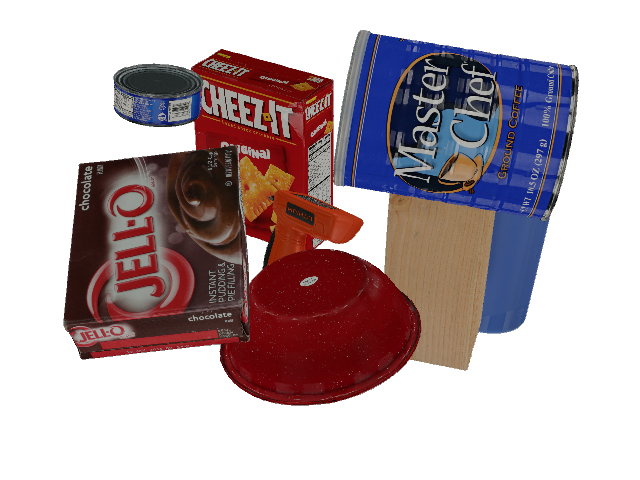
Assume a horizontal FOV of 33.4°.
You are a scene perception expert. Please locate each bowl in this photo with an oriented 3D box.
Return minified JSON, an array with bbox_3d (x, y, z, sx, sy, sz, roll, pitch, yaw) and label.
[{"bbox_3d":[-0.004,0.054,0.831,0.162,0.055,0.162,-8,33,5],"label":"bowl"}]

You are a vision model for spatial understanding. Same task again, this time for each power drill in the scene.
[{"bbox_3d":[-0.021,0.051,1.156,0.185,0.188,0.057,27,11,38],"label":"power drill"}]

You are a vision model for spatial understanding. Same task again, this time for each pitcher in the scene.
[{"bbox_3d":[0.215,-0.006,1.349,0.149,0.243,0.145,4,26,-1],"label":"pitcher"}]

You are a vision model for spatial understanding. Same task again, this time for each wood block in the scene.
[{"bbox_3d":[0.114,0.011,1.022,0.091,0.206,0.090,10,35,14],"label":"wood block"}]

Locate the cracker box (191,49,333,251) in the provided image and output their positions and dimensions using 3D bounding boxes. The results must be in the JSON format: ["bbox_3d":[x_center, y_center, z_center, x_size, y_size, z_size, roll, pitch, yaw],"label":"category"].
[{"bbox_3d":[-0.070,-0.104,1.284,0.164,0.214,0.072,20,39,26],"label":"cracker box"}]

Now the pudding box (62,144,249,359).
[{"bbox_3d":[-0.084,0.005,0.565,0.090,0.113,0.039,-6,-41,1],"label":"pudding box"}]

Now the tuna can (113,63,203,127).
[{"bbox_3d":[-0.156,-0.140,1.029,0.086,0.034,0.086,5,28,-3],"label":"tuna can"}]

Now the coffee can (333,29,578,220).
[{"bbox_3d":[0.086,-0.075,0.694,0.140,0.103,0.103,10,1,4],"label":"coffee can"}]
